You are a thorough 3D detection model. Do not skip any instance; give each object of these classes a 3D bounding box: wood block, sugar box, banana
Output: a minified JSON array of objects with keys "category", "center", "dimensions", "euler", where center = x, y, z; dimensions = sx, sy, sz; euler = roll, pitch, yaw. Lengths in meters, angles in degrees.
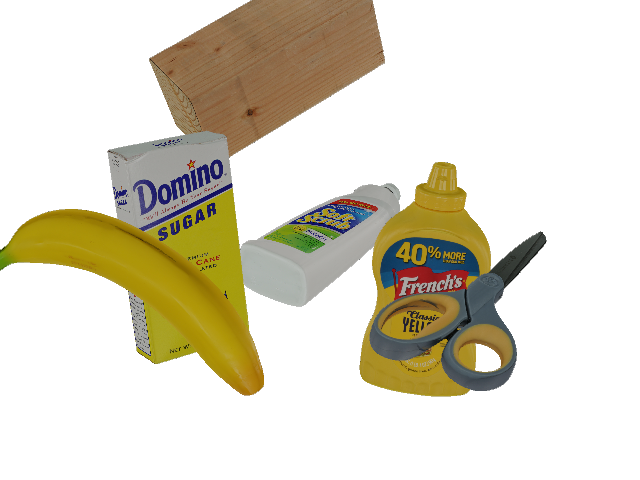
[{"category":"wood block","center":[-0.049,-0.177,1.054],"dimensions":[0.206,0.091,0.090],"euler":[-33,49,-14]},{"category":"sugar box","center":[-0.115,0.004,0.883],"dimensions":[0.093,0.176,0.048],"euler":[-16,21,-30]},{"category":"banana","center":[-0.115,0.028,0.678],"dimensions":[0.198,0.070,0.037],"euler":[25,27,5]}]

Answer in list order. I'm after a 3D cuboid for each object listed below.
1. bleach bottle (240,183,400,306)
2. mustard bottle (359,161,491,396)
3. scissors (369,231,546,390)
[{"category":"bleach bottle","center":[0.015,-0.011,1.309],"dimensions":[0.103,0.068,0.250],"euler":[20,37,28]},{"category":"mustard bottle","center":[0.089,0.030,0.874],"dimensions":[0.096,0.192,0.058],"euler":[8,18,6]},{"category":"scissors","center":[0.118,0.043,0.684],"dimensions":[0.201,0.016,0.096],"euler":[-19,42,-38]}]
